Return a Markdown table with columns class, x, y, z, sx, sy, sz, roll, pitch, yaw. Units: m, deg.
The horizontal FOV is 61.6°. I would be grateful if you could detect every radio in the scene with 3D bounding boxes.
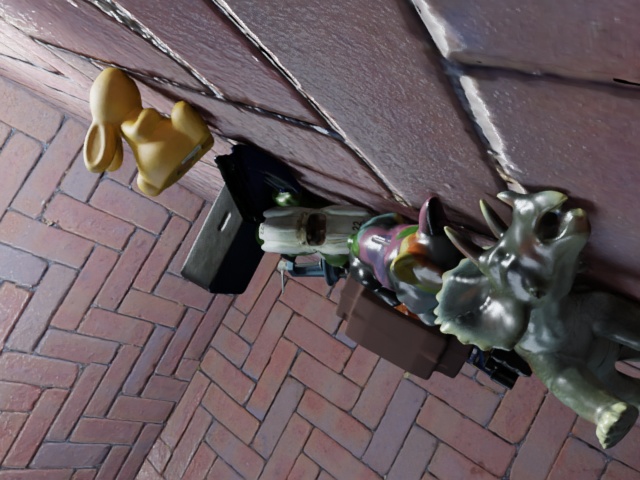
| class | x | y | z | sx | sy | sz | roll | pitch | yaw |
| --- | --- | --- | --- | --- | --- | --- | --- | --- | --- |
| radio | -0.141 | -0.017 | 0.955 | 0.073 | 0.229 | 0.131 | 28 | 180 | 21 |

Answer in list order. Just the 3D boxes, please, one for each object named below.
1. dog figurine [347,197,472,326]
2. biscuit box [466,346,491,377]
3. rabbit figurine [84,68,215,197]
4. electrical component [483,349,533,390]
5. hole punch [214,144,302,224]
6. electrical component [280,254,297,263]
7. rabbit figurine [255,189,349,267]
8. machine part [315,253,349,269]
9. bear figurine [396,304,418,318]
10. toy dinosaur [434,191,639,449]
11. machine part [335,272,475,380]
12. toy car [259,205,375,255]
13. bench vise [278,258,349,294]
| class | x | y | z | sx | sy | sz | roll | pitch | yaw |
| --- | --- | --- | --- | --- | --- | --- | --- | --- | --- |
| dog figurine | 0.101 | 0.014 | 0.624 | 0.192 | 0.108 | 0.219 | 29 | 172 | 23 |
| biscuit box | 0.321 | 0.225 | 1.036 | 0.063 | 0.059 | 0.202 | 25 | 173 | 46 |
| rabbit figurine | -0.256 | -0.156 | 0.758 | 0.173 | 0.162 | 0.122 | 47 | -175 | -9 |
| electrical component | 0.283 | 0.145 | 0.762 | 0.058 | 0.134 | 0.114 | 28 | 178 | 21 |
| hole punch | -0.096 | -0.095 | 0.812 | 0.115 | 0.092 | 0.142 | 62 | 169 | -14 |
| electrical component | -0.038 | -0.015 | 1.036 | 0.075 | 0.119 | 0.048 | 32 | 176 | -6 |
| rabbit figurine | -0.002 | -0.003 | 0.915 | 0.170 | 0.121 | 0.159 | 29 | 179 | 38 |
| machine part | 0.005 | -0.001 | 1.181 | 0.244 | 0.079 | 0.079 | 27 | 175 | 35 |
| bear figurine | 0.168 | 0.130 | 1.008 | 0.132 | 0.120 | 0.195 | -2 | 144 | -19 |
| toy dinosaur | 0.242 | 0.084 | 0.510 | 0.192 | 0.131 | 0.404 | 41 | -171 | 40 |
| machine part | 0.140 | 0.099 | 0.800 | 0.202 | 0.087 | 0.201 | 25 | -148 | 17 |
| toy car | -0.009 | -0.015 | 0.815 | 0.202 | 0.073 | 0.056 | 0 | 176 | 29 |
| bench vise | 0.022 | 0.066 | 1.317 | 0.241 | 0.129 | 0.223 | -5 | 159 | 12 |
